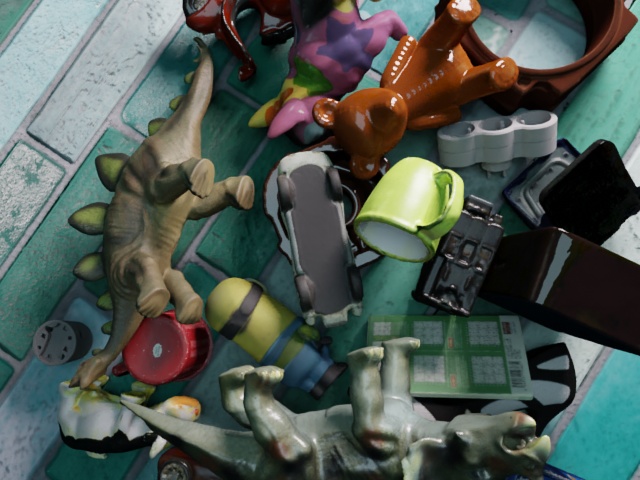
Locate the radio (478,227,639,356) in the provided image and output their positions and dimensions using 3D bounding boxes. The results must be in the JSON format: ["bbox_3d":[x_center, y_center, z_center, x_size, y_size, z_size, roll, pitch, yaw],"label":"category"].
[{"bbox_3d":[0.244,0.051,0.552,0.131,0.229,0.073,24,89,3],"label":"radio"}]

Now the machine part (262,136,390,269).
[{"bbox_3d":[0.018,-0.039,0.668,0.179,0.056,0.179,0,83,3],"label":"machine part"}]

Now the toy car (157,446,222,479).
[{"bbox_3d":[-0.087,0.274,0.617,0.202,0.089,0.053,9,82,4],"label":"toy car"}]

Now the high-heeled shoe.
[{"bbox_3d":[0.167,0.158,0.619,0.249,0.086,0.145,17,81,2],"label":"high-heeled shoe"}]

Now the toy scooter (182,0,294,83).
[{"bbox_3d":[-0.079,-0.283,0.700,0.184,0.075,0.135,-19,88,0],"label":"toy scooter"}]

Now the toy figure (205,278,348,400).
[{"bbox_3d":[-0.054,0.112,0.636,0.180,0.089,0.082,39,79,10],"label":"toy figure"}]

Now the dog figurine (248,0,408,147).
[{"bbox_3d":[-0.012,-0.221,0.646,0.219,0.109,0.191,-46,126,-4],"label":"dog figurine"}]

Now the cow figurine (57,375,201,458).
[{"bbox_3d":[-0.230,0.221,0.645,0.167,0.068,0.098,8,89,9],"label":"cow figurine"}]

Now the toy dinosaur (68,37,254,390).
[{"bbox_3d":[-0.189,-0.057,0.636,0.199,0.105,0.471,9,68,29],"label":"toy dinosaur"}]

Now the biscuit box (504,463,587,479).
[{"bbox_3d":[0.256,0.280,0.570,0.202,0.063,0.059,25,91,-12],"label":"biscuit box"}]

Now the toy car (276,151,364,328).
[{"bbox_3d":[-0.001,-0.002,0.610,0.073,0.056,0.201,-11,84,-5],"label":"toy car"}]

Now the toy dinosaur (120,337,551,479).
[{"bbox_3d":[0.005,0.208,0.532,0.405,0.131,0.192,-14,78,13],"label":"toy dinosaur"}]

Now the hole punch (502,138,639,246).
[{"bbox_3d":[0.299,-0.051,0.642,0.142,0.092,0.115,-43,111,-5],"label":"hole punch"}]

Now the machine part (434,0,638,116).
[{"bbox_3d":[0.261,-0.273,0.666,0.201,0.087,0.201,-43,83,-3],"label":"machine part"}]

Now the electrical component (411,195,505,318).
[{"bbox_3d":[0.159,0.018,0.619,0.058,0.115,0.134,23,84,3],"label":"electrical component"}]

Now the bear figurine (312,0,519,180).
[{"bbox_3d":[0.100,-0.165,0.605,0.196,0.132,0.120,-36,97,-23],"label":"bear figurine"}]
